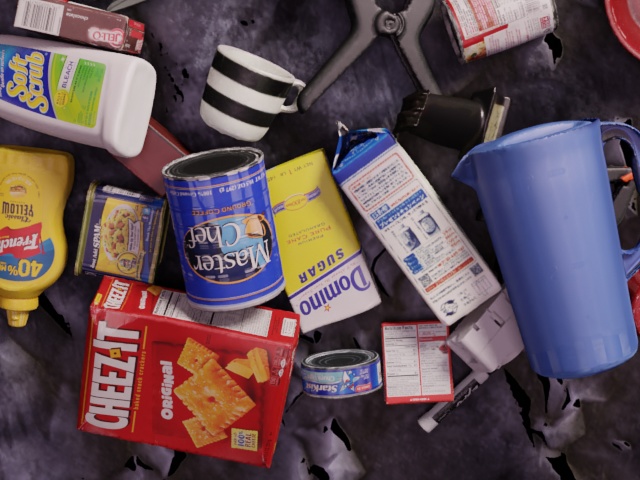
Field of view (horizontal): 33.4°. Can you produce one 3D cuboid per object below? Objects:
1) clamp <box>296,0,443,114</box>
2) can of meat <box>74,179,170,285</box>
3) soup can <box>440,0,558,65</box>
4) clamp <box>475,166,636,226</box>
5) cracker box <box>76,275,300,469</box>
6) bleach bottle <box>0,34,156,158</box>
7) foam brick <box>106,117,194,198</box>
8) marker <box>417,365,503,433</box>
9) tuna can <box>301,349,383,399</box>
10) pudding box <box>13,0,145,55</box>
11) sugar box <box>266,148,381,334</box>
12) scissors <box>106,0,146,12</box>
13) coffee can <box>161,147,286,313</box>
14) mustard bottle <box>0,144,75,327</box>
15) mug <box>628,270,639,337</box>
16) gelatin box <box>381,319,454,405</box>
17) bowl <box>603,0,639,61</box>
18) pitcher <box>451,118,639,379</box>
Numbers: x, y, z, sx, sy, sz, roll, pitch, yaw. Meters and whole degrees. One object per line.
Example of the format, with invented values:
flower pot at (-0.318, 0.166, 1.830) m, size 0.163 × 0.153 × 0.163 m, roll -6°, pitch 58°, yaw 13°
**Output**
clamp at (0.058, -0.215, 1.093) m, size 0.164 × 0.036 × 0.210 m, roll -1°, pitch 97°, yaw -11°
can of meat at (-0.208, -0.006, 1.132) m, size 0.084 × 0.057 × 0.102 m, roll 11°, pitch 100°, yaw -2°
soup can at (0.181, -0.226, 1.079) m, size 0.102 × 0.068 × 0.068 m, roll -19°, pitch 98°, yaw 4°
clamp at (0.253, -0.030, 1.124) m, size 0.171 × 0.039 × 0.120 m, roll -44°, pitch 99°, yaw 7°
cracker box at (-0.139, 0.141, 1.124) m, size 0.213 × 0.072 × 0.164 m, roll 11°, pitch 117°, yaw -2°
bleach bottle at (-0.296, -0.154, 1.086) m, size 0.251 × 0.068 × 0.102 m, roll 11°, pitch 88°, yaw 17°
foam brick at (-0.173, -0.089, 1.119) m, size 0.078 × 0.053 × 0.051 m, roll 40°, pitch 98°, yaw -3°
marker at (0.156, 0.164, 1.166) m, size 0.121 × 0.020 × 0.020 m, roll -44°, pitch 96°, yaw 8°
tuna can at (0.023, 0.141, 1.133) m, size 0.086 × 0.086 × 0.034 m, roll -5°, pitch 97°, yaw 2°
pudding box at (-0.241, -0.218, 1.082) m, size 0.113 × 0.090 × 0.039 m, roll 15°, pitch 96°, yaw 0°
sugar box at (-0.007, 0.001, 1.132) m, size 0.093 × 0.048 × 0.176 m, roll -21°, pitch 96°, yaw 6°
scissors at (-0.130, -0.298, 1.103) m, size 0.202 × 0.016 × 0.096 m, roll -8°, pitch 97°, yaw 3°
coffee can at (-0.095, -0.012, 1.068) m, size 0.103 × 0.103 × 0.140 m, roll -8°, pitch 109°, yaw 3°
mustard bottle at (-0.316, -0.002, 1.134) m, size 0.096 × 0.058 × 0.192 m, roll 6°, pitch 100°, yaw 0°
mug at (0.359, 0.055, 1.111) m, size 0.093 × 0.081 × 0.117 m, roll 17°, pitch 99°, yaw -1°
gelatin box at (0.104, 0.131, 1.150) m, size 0.073 × 0.030 × 0.089 m, roll -3°, pitch 83°, yaw 0°
bowl at (0.361, -0.250, 1.076) m, size 0.162 × 0.055 × 0.162 m, roll 0°, pitch 99°, yaw 2°
pitcher at (0.244, 0.005, 1.048) m, size 0.144 × 0.149 × 0.243 m, roll -21°, pitch 99°, yaw -35°
